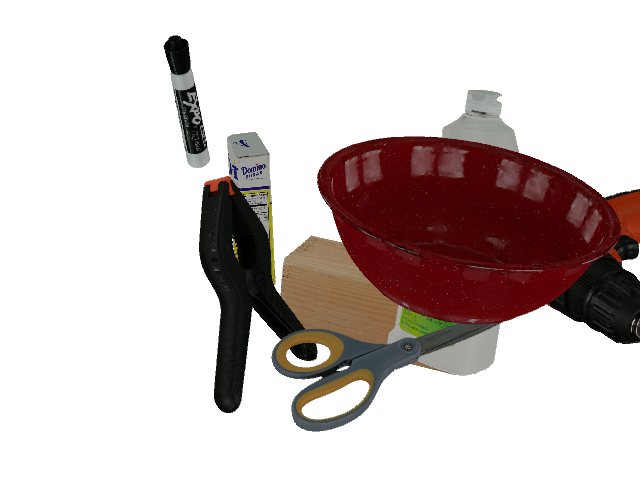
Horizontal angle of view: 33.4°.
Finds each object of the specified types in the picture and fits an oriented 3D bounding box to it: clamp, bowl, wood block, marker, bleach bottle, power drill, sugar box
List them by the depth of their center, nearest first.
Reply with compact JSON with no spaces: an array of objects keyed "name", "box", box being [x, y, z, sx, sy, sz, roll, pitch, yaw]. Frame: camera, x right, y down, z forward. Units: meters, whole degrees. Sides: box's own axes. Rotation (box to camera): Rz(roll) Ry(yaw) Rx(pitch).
[{"name":"bowl","box":[0.075,-0.001,0.577,0.162,0.055,0.162,6,26,-3]},{"name":"power drill","box":[0.223,0.002,0.741,0.187,0.057,0.185,-12,29,-21]},{"name":"marker","box":[-0.105,-0.108,0.838,0.020,0.121,0.020,-3,45,3]},{"name":"bleach bottle","box":[0.125,-0.011,0.965,0.103,0.251,0.067,19,21,39]},{"name":"clamp","box":[-0.065,0.043,1.011,0.036,0.210,0.164,-12,-1,29]},{"name":"wood block","box":[0.066,0.069,1.181,0.206,0.091,0.090,13,23,18]},{"name":"sugar box","box":[-0.087,-0.038,1.331,0.048,0.176,0.093,-9,24,-11]}]

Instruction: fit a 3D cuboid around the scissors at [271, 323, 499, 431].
[{"name":"scissors","box":[0.048,0.077,0.825,0.201,0.016,0.096,-31,55,-30]}]
